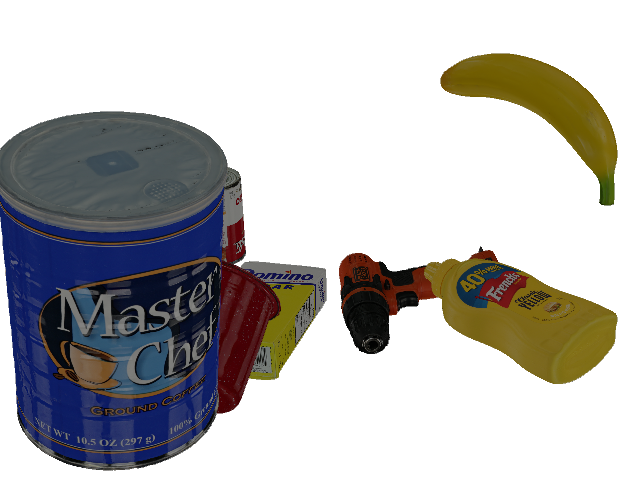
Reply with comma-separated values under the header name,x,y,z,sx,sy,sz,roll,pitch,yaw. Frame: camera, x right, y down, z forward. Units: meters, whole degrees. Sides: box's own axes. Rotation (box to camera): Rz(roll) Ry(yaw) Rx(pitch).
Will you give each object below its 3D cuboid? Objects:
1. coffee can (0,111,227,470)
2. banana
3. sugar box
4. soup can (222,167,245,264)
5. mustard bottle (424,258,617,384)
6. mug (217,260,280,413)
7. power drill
name,x,y,z,sx,sy,sz,roll,pitch,yaw
coffee can,-0.098,0.023,0.511,0.103,0.140,0.103,4,32,-2
banana,0.167,-0.107,0.839,0.037,0.070,0.198,3,32,-43
sugar box,-0.060,0.074,1.053,0.093,0.048,0.176,5,25,14
soup can,-0.124,-0.029,1.255,0.068,0.102,0.068,-1,28,0
mustard bottle,0.172,0.063,0.996,0.096,0.058,0.192,-27,37,-33
mug,-0.093,0.069,0.752,0.117,0.081,0.093,-6,-37,37
power drill,0.116,0.065,1.202,0.187,0.057,0.184,-3,28,-3
